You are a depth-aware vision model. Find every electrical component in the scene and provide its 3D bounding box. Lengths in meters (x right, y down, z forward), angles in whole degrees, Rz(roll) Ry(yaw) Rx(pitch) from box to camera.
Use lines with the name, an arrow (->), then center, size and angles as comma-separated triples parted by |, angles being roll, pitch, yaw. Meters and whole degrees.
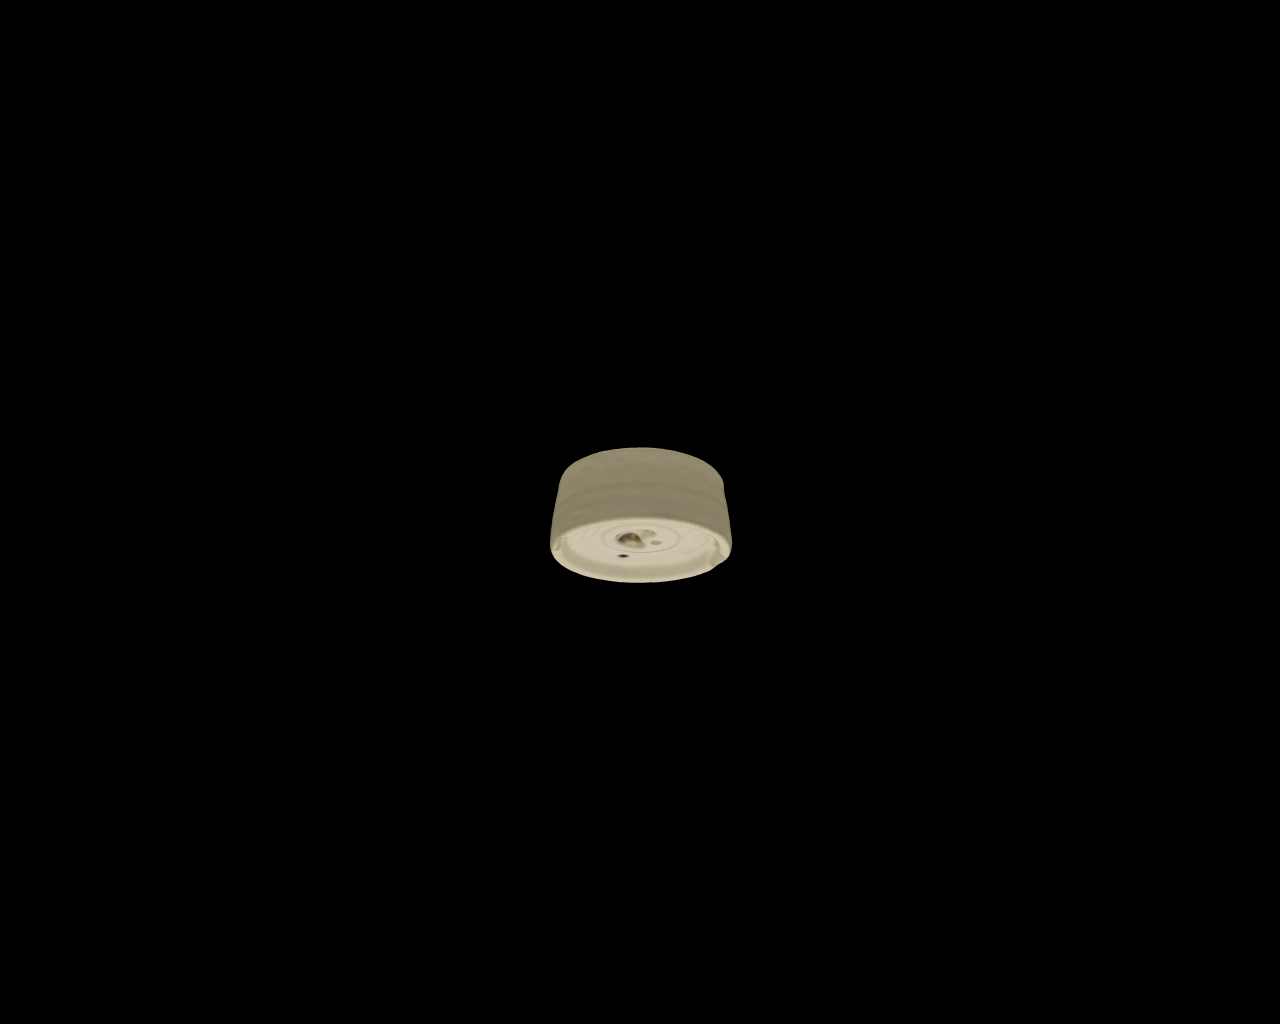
electrical component -> 0.001, -0.003, 0.650 | 0.108, 0.060, 0.108 | 0, -23, 0
